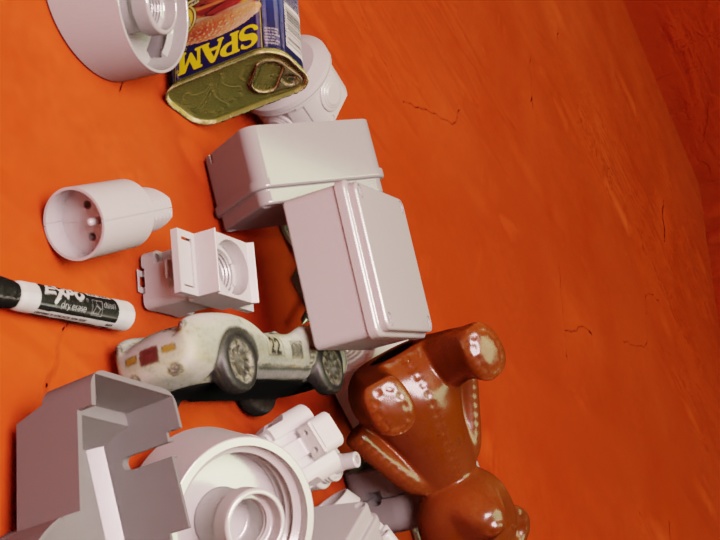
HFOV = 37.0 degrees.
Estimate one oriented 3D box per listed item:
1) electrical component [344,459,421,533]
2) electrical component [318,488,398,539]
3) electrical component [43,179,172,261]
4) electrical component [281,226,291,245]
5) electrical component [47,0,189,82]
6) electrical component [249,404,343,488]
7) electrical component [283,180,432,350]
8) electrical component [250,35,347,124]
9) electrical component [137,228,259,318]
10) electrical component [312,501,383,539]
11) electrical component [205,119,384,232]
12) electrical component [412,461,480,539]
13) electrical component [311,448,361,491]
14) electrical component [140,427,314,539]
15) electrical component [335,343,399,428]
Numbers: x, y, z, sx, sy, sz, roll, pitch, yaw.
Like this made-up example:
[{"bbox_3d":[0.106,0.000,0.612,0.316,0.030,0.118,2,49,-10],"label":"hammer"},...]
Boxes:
[{"bbox_3d":[0.032,0.182,0.901,0.095,0.054,0.059,-18,93,-65],"label":"electrical component"},{"bbox_3d":[-0.010,0.198,0.802,0.055,0.066,0.048,53,28,-1],"label":"electrical component"},{"bbox_3d":[-0.149,-0.033,0.655,0.081,0.043,0.043,-23,97,-65],"label":"electrical component"},{"bbox_3d":[-0.033,-0.046,0.892,0.055,0.055,0.047,68,22,-16],"label":"electrical component"},{"bbox_3d":[-0.159,-0.176,0.717,0.099,0.064,0.099,-1,90,-70],"label":"electrical component"},{"bbox_3d":[-0.056,0.131,0.731,0.057,0.078,0.058,-25,79,-45],"label":"electrical component"},{"bbox_3d":[0.000,0.000,0.764,0.109,0.056,0.108,11,64,-69],"label":"electrical component"},{"bbox_3d":[-0.054,-0.147,0.875,0.051,0.080,0.080,53,32,-48],"label":"electrical component"},{"bbox_3d":[-0.106,0.005,0.700,0.081,0.064,0.042,23,55,-60],"label":"electrical component"},{"bbox_3d":[-0.032,0.211,0.723,0.113,0.078,0.057,-48,122,-61],"label":"electrical component"},{"bbox_3d":[-0.048,-0.070,0.800,0.113,0.078,0.057,-9,80,-34],"label":"electrical component"},{"bbox_3d":[0.077,0.197,0.992,0.100,0.048,0.099,-27,101,-65],"label":"electrical component"},{"bbox_3d":[-0.029,0.143,0.786,0.035,0.061,0.035,41,41,-50],"label":"electrical component"},{"bbox_3d":[-0.077,0.147,0.636,0.108,0.060,0.108,5,81,-37],"label":"electrical component"},{"bbox_3d":[0.017,0.093,0.924,0.099,0.048,0.099,64,27,-23],"label":"electrical component"}]
